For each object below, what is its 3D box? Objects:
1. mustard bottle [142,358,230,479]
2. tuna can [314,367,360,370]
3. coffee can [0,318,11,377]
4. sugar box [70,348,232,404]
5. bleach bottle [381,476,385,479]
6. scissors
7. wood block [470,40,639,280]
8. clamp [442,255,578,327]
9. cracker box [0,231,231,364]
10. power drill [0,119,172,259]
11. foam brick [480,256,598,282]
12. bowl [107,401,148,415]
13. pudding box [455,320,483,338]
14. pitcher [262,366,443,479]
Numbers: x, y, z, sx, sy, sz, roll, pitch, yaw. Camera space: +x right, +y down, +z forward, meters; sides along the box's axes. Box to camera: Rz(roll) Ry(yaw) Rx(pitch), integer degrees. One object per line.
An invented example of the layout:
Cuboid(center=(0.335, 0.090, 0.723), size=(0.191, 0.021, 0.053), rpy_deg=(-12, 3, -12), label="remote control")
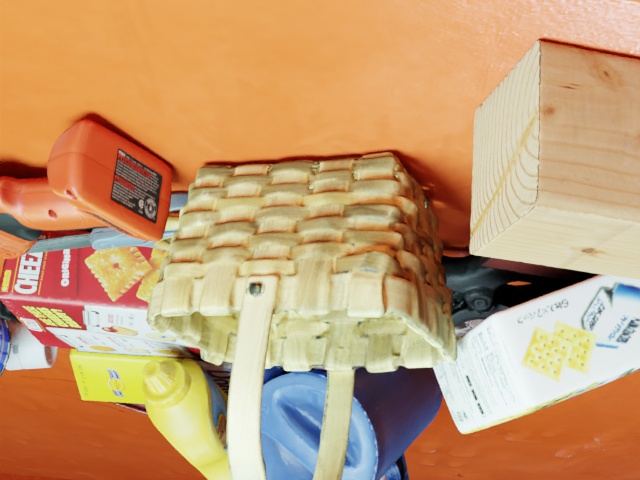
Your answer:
Cuboid(center=(-0.106, 0.160, 0.950), size=(0.058, 0.096, 0.191), rpy_deg=(-24, 139, 6), label="mustard bottle")
Cuboid(center=(0.016, 0.068, 0.901), size=(0.033, 0.086, 0.086), rpy_deg=(14, 159, -29), label="tuna can")
Cuboid(center=(-0.392, 0.095, 1.054), size=(0.103, 0.103, 0.140), rpy_deg=(-5, 159, 27), label="coffee can")
Cuboid(center=(-0.144, 0.123, 1.024), size=(0.176, 0.048, 0.093), rpy_deg=(6, 145, 1), label="sugar box")
Cuboid(center=(0.033, 0.244, 1.151), size=(0.102, 0.251, 0.068), rpy_deg=(4, 161, 3), label="bleach bottle")
Cuboid(center=(-0.156, -0.009, 0.799), size=(0.201, 0.016, 0.096), rpy_deg=(-1, 156, -4), label="scissors")
Cuboid(center=(0.194, -0.030, 0.569), size=(0.206, 0.090, 0.091), rpy_deg=(8, 162, -11), label="wood block")
Cuboid(center=(0.122, 0.044, 0.841), size=(0.171, 0.039, 0.120), rpy_deg=(1, 143, 14), label="clamp")
Cuboid(center=(-0.145, 0.050, 0.913), size=(0.213, 0.072, 0.164), rpy_deg=(6, 160, 0), label="cracker box")
Cuboid(center=(-0.208, -0.036, 0.705), size=(0.188, 0.057, 0.184), rpy_deg=(-3, 163, 29), label="power drill")
Cuboid(center=(0.149, -0.008, 0.698), size=(0.078, 0.053, 0.051), rpy_deg=(8, 161, -10), label="foam brick")
Cuboid(center=(-0.187, 0.160, 1.221), size=(0.162, 0.055, 0.162), rpy_deg=(17, 179, 0), label="bowl")
Cuboid(center=(0.092, 0.068, 0.953), size=(0.114, 0.039, 0.089), rpy_deg=(-9, 155, 34), label="pudding box")
Cuboid(center=(0.036, 0.174, 1.006), size=(0.145, 0.149, 0.242), rpy_deg=(20, -166, 21), label="pitcher")
